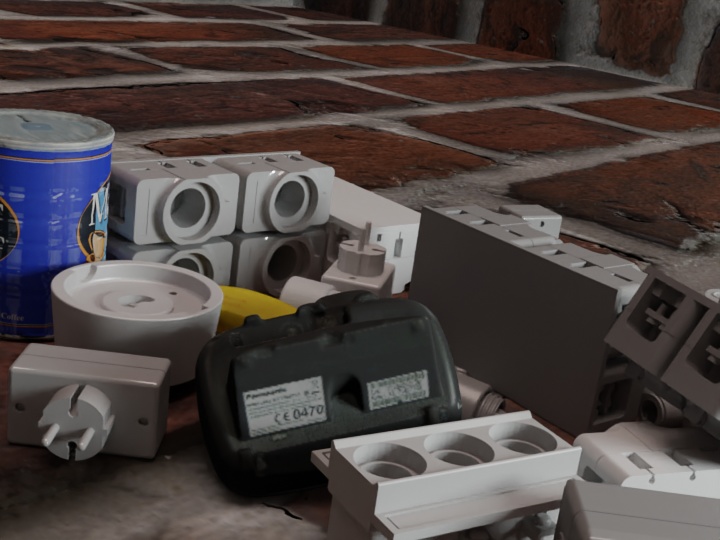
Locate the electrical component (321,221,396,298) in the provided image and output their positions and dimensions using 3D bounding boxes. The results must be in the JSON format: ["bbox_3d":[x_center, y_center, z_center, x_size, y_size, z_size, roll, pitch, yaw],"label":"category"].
[{"bbox_3d":[0.000,0.000,0.849,0.047,0.076,0.065,11,18,10],"label":"electrical component"}]

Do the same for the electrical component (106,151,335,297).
[{"bbox_3d":[-0.110,-0.032,0.856,0.186,0.105,0.060,-9,25,-41],"label":"electrical component"}]

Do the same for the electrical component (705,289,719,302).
[{"bbox_3d":[0.310,0.050,0.866,0.080,0.051,0.080,7,18,-2],"label":"electrical component"}]

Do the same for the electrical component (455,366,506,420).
[{"bbox_3d":[0.072,0.090,0.660,0.062,0.048,0.048,22,22,20],"label":"electrical component"}]

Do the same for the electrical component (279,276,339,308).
[{"bbox_3d":[-0.025,0.031,0.804,0.078,0.040,0.040,14,19,17],"label":"electrical component"}]

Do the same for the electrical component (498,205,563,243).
[{"bbox_3d":[0.163,-0.018,0.989,0.047,0.065,0.077,-2,21,-28],"label":"electrical component"}]

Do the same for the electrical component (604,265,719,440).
[{"bbox_3d":[0.242,0.080,0.631,0.186,0.060,0.105,30,6,-29],"label":"electrical component"}]

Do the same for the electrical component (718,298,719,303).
[{"bbox_3d":[0.304,0.051,0.770,0.109,0.108,0.056,-5,25,-35],"label":"electrical component"}]

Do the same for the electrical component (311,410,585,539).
[{"bbox_3d":[0.046,0.115,0.541,0.121,0.063,0.079,-3,21,-31],"label":"electrical component"}]

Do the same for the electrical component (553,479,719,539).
[{"bbox_3d":[0.140,0.143,0.498,0.096,0.061,0.061,7,18,-1],"label":"electrical component"}]

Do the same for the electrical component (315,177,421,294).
[{"bbox_3d":[-0.015,-0.033,0.966,0.089,0.061,0.150,-7,23,-39],"label":"electrical component"}]

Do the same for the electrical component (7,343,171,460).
[{"bbox_3d":[-0.153,0.080,0.592,0.083,0.047,0.075,7,18,-1],"label":"electrical component"}]

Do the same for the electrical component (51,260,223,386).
[{"bbox_3d":[-0.145,0.040,0.695,0.108,0.060,0.108,7,18,-2],"label":"electrical component"}]

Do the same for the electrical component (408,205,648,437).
[{"bbox_3d":[0.119,0.029,0.765,0.060,0.105,0.186,-7,23,-38],"label":"electrical component"}]

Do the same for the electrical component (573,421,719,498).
[{"bbox_3d":[0.163,0.119,0.597,0.089,0.050,0.056,0,19,-22],"label":"electrical component"}]
